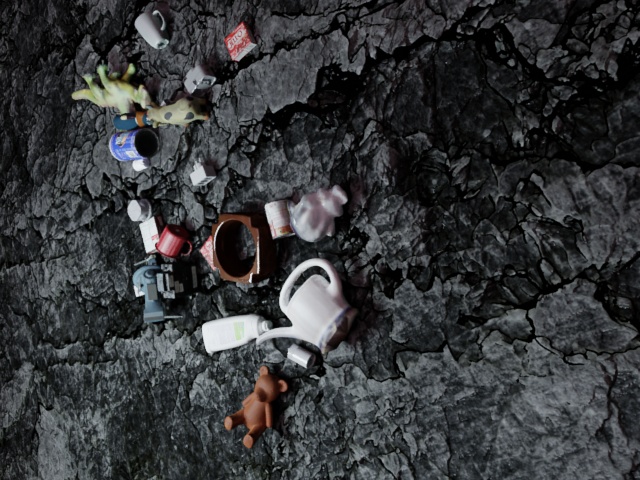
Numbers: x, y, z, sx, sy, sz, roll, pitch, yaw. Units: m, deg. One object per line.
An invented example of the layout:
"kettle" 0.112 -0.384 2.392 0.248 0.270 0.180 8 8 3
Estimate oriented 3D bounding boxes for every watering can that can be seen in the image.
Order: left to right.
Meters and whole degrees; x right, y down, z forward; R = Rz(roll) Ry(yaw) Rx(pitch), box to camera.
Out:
"watering can" -0.033 0.215 1.388 0.227 0.104 0.342 42 114 24

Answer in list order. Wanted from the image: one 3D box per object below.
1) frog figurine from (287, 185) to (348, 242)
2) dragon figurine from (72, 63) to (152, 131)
"frog figurine" 0.004 -0.068 1.342 0.158 0.125 0.135 -18 117 26
"dragon figurine" -0.735 -0.483 1.840 0.407 0.123 0.242 -15 94 36
